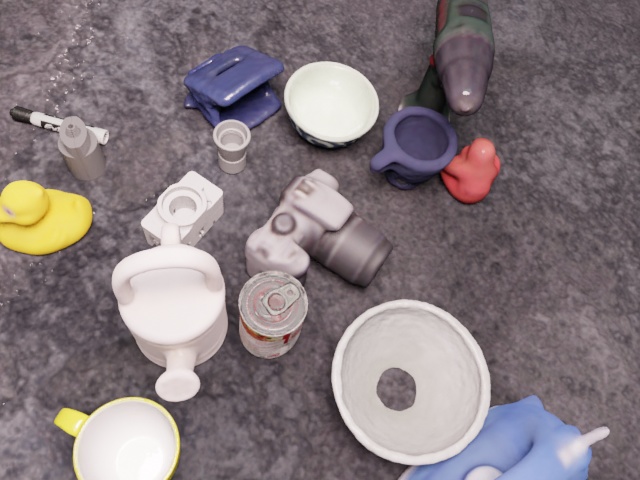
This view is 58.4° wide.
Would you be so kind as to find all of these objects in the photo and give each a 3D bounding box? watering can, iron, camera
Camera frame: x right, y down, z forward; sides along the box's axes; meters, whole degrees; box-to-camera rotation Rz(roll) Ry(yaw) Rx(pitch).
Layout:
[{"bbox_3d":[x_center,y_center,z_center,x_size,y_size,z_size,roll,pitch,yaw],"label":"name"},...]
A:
[{"bbox_3d":[-0.138,0.062,0.550,0.101,0.194,0.172,-27,72,-19],"label":"watering can"},{"bbox_3d":[0.152,0.245,0.540,0.259,0.141,0.118,-26,72,-19],"label":"iron"},{"bbox_3d":[0.006,0.002,0.651,0.136,0.101,0.143,34,65,7],"label":"camera"}]

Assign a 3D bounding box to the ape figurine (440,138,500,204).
[{"bbox_3d":[0.197,-0.095,0.730,0.078,0.092,0.076,9,65,-4],"label":"ape figurine"}]

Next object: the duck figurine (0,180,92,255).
[{"bbox_3d":[-0.309,-0.033,0.628,0.105,0.086,0.077,-11,68,-13],"label":"duck figurine"}]

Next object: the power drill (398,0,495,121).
[{"bbox_3d":[0.155,-0.194,0.704,0.075,0.208,0.229,11,65,-3],"label":"power drill"}]

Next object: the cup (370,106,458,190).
[{"bbox_3d":[0.105,-0.099,0.715,0.118,0.095,0.091,-30,73,-20],"label":"cup"}]

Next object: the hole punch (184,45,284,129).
[{"bbox_3d":[-0.112,-0.201,0.731,0.109,0.091,0.101,-39,76,-22],"label":"hole punch"}]

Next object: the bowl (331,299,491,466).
[{"bbox_3d":[0.089,0.154,0.609,0.167,0.074,0.167,3,65,-7],"label":"bowl"}]
